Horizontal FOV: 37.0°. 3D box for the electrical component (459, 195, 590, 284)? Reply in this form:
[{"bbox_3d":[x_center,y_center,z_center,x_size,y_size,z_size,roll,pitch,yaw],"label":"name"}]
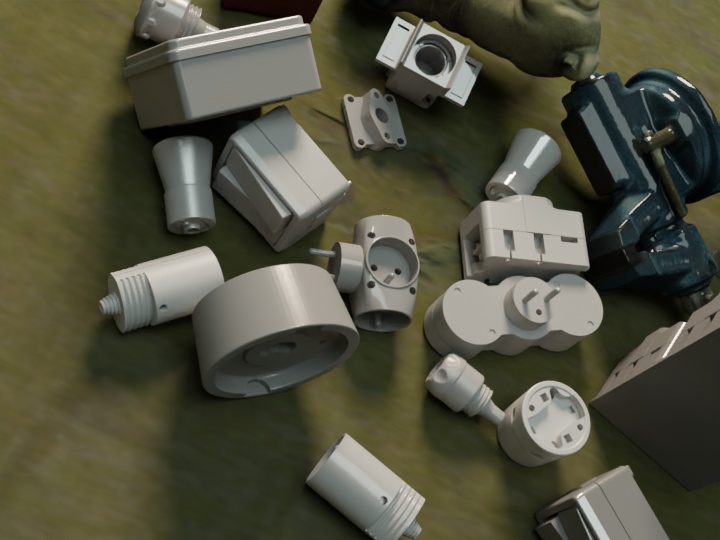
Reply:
[{"bbox_3d":[0.129,-0.023,0.853,0.089,0.050,0.055,6,65,-19],"label":"electrical component"}]

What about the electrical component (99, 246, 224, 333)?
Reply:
[{"bbox_3d":[-0.138,0.015,0.735,0.081,0.043,0.043,-17,74,-27],"label":"electrical component"}]

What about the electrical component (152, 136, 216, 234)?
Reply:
[{"bbox_3d":[-0.125,-0.059,0.777,0.044,0.044,0.065,-2,72,-22],"label":"electrical component"}]

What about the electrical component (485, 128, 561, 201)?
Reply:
[{"bbox_3d":[0.132,-0.080,0.888,0.044,0.044,0.065,37,63,-2],"label":"electrical component"}]

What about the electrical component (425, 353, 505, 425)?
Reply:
[{"bbox_3d":[0.080,0.091,0.790,0.061,0.035,0.035,40,58,-3],"label":"electrical component"}]

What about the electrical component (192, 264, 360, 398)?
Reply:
[{"bbox_3d":[-0.061,0.036,0.721,0.108,0.108,0.060,-8,64,-24],"label":"electrical component"}]

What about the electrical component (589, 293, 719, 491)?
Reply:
[{"bbox_3d":[0.267,0.082,0.778,0.105,0.186,0.060,41,58,1],"label":"electrical component"}]

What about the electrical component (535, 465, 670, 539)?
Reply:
[{"bbox_3d":[0.177,0.198,0.761,0.061,0.061,0.096,-22,76,-28],"label":"electrical component"}]

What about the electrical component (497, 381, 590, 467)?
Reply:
[{"bbox_3d":[0.134,0.115,0.792,0.055,0.047,0.055,9,64,-18],"label":"electrical component"}]

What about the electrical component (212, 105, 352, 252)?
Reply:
[{"bbox_3d":[-0.066,-0.070,0.792,0.061,0.061,0.096,-37,84,-31],"label":"electrical component"}]

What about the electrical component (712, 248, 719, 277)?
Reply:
[{"bbox_3d":[0.358,-0.013,0.934,0.078,0.057,0.058,6,64,-19],"label":"electrical component"}]

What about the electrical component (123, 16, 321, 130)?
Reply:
[{"bbox_3d":[-0.101,-0.141,0.780,0.109,0.109,0.056,-18,101,-27],"label":"electrical component"}]

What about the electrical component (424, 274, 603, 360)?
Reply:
[{"bbox_3d":[0.124,0.029,0.813,0.138,0.073,0.052,-3,68,-23],"label":"electrical component"}]

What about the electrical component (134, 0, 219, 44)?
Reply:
[{"bbox_3d":[-0.140,-0.192,0.831,0.062,0.048,0.048,23,60,-18],"label":"electrical component"}]

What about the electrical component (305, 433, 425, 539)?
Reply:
[{"bbox_3d":[0.008,0.153,0.727,0.081,0.043,0.043,40,58,0],"label":"electrical component"}]

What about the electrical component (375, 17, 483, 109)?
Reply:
[{"bbox_3d":[0.053,-0.165,0.882,0.081,0.064,0.042,28,73,-8],"label":"electrical component"}]

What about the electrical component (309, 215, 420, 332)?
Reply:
[{"bbox_3d":[0.000,0.000,0.795,0.079,0.044,0.077,9,64,-17],"label":"electrical component"}]
